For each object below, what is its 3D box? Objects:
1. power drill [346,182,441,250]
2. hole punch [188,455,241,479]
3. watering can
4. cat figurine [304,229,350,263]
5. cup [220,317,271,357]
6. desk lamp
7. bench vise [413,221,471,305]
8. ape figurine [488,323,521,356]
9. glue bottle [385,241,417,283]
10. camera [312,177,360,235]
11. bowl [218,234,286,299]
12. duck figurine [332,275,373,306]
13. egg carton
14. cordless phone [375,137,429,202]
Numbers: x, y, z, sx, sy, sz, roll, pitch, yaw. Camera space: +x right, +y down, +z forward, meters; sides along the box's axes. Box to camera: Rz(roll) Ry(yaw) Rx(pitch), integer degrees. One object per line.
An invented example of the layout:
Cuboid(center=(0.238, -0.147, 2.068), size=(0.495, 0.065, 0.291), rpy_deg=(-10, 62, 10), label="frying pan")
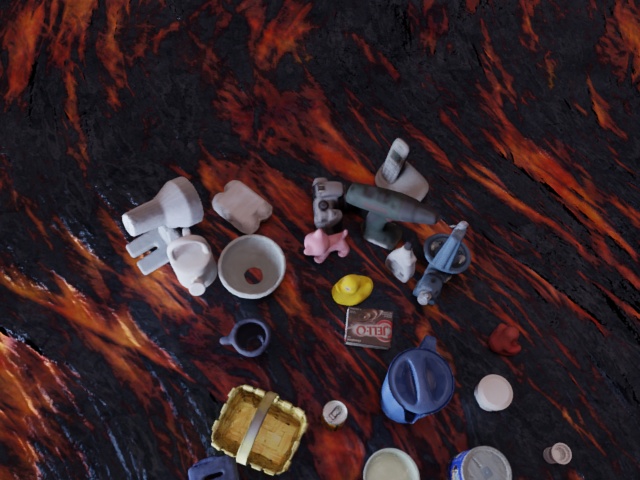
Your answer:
Cuboid(center=(0.172, -0.058, 1.421), size=(0.229, 0.208, 0.076), rpy_deg=(23, 67, 8), label="power drill")
Cuboid(center=(-0.223, 0.510, 1.210), size=(0.109, 0.091, 0.101), rpy_deg=(-16, 67, -10), label="hole punch")
Cuboid(center=(-0.301, 0.047, 1.359), size=(0.101, 0.194, 0.172), rpy_deg=(-35, 71, -16), label="watering can")
Cuboid(center=(0.013, 0.005, 1.435), size=(0.128, 0.118, 0.067), rpy_deg=(-18, 68, -10), label="cat figurine")
Cuboid(center=(-0.170, 0.237, 1.334), size=(0.118, 0.095, 0.091), rpy_deg=(-8, 66, -6), label="cup")
Cuboid(center=(-0.379, -0.037, 1.383), size=(0.203, 0.213, 0.117), rpy_deg=(-35, 71, -16), label="desk lamp")
Cuboid(center=(0.305, 0.057, 1.369), size=(0.121, 0.220, 0.207), rpy_deg=(11, 66, 3), label="bench vise")
Cuboid(center=(0.446, 0.234, 1.366), size=(0.076, 0.092, 0.078), rpy_deg=(-7, 66, -5), label="ape figurine")
Cuboid(center=(0.204, 0.044, 1.396), size=(0.037, 0.173, 0.078), rpy_deg=(-40, 73, -18), label="glue bottle")
Cuboid(center=(0.049, -0.098, 1.493), size=(0.137, 0.101, 0.143), rpy_deg=(-3, 66, -4), label="camera")
Cuboid(center=(-0.166, 0.075, 1.419), size=(0.167, 0.075, 0.167), rpy_deg=(1, 66, -2), label="bowl")
Cuboid(center=(0.082, 0.112, 1.407), size=(0.104, 0.086, 0.077), rpy_deg=(-15, 67, -9), label="duck figurine")
Cuboid(center=(-0.204, -0.085, 1.492), size=(0.150, 0.069, 0.107), rpy_deg=(37, 69, 13), label="egg carton")
Cuboid(center=(0.222, -0.172, 1.488), size=(0.094, 0.185, 0.147), rpy_deg=(-41, 73, -18), label="cordless phone")
